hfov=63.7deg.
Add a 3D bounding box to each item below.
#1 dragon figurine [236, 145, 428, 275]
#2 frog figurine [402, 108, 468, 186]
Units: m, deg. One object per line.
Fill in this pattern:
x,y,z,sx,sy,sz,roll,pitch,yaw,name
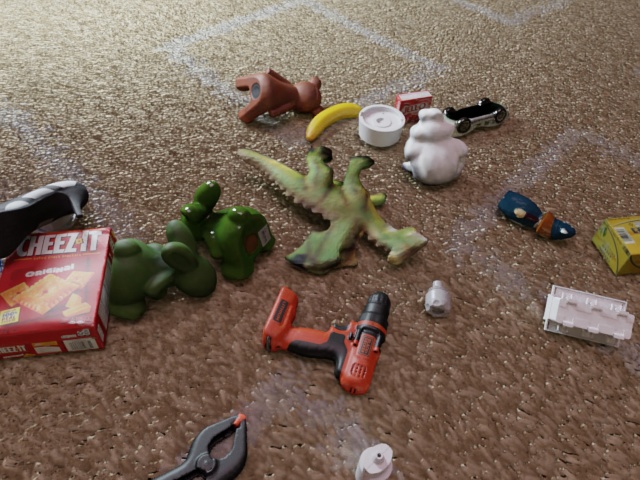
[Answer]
0.003,-0.050,0.990,0.411,0.119,0.248,11,55,7,dragon figurine
0.251,-0.199,1.103,0.137,0.155,0.126,6,49,1,frog figurine
